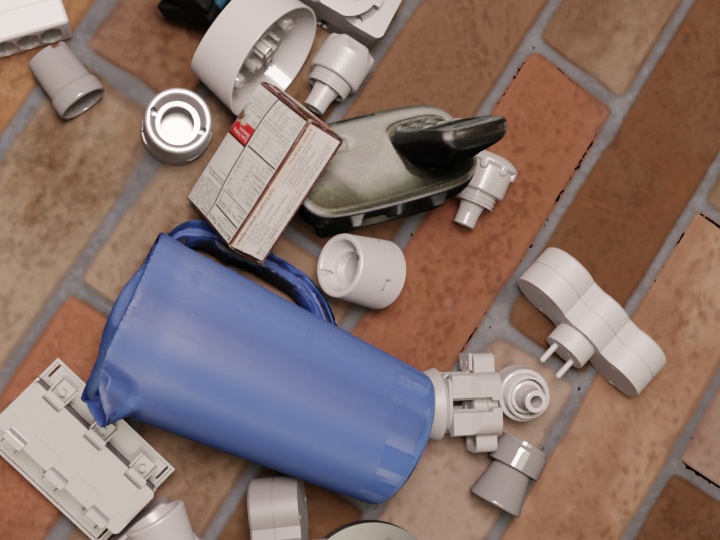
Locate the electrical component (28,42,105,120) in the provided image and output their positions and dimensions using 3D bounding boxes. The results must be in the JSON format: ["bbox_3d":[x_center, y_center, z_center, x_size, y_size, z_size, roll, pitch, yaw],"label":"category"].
[{"bbox_3d":[-0.224,-0.144,0.816,0.040,0.040,0.046,-37,89,-11],"label":"electrical component"}]

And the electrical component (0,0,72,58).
[{"bbox_3d":[-0.262,-0.207,0.807,0.066,0.047,0.076,-19,91,-12],"label":"electrical component"}]

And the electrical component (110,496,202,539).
[{"bbox_3d":[-0.153,0.245,0.801,0.109,0.056,0.108,-40,95,-11],"label":"electrical component"}]

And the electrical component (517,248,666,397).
[{"bbox_3d":[0.179,0.055,0.881,0.138,0.052,0.073,45,80,-7],"label":"electrical component"}]

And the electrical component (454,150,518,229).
[{"bbox_3d":[0.096,-0.065,0.875,0.048,0.048,0.062,23,90,-10],"label":"electrical component"}]

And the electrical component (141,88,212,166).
[{"bbox_3d":[-0.141,-0.111,0.827,0.055,0.047,0.055,1,87,-12],"label":"electrical component"}]

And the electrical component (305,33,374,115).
[{"bbox_3d":[-0.021,-0.153,0.856,0.043,0.043,0.062,33,83,-8],"label":"electrical component"}]

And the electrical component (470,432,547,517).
[{"bbox_3d":[0.120,0.165,0.867,0.045,0.045,0.055,30,81,-9],"label":"electrical component"}]

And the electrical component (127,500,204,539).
[{"bbox_3d":[-0.131,0.197,0.755,0.045,0.045,0.055,-29,94,-11],"label":"electrical component"}]

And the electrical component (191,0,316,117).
[{"bbox_3d":[-0.080,-0.170,0.819,0.064,0.099,0.099,39,80,-1],"label":"electrical component"}]

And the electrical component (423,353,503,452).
[{"bbox_3d":[0.077,0.106,0.855,0.057,0.058,0.078,-1,88,-14],"label":"electrical component"}]

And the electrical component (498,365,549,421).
[{"bbox_3d":[0.131,0.100,0.863,0.043,0.062,0.043,0,93,-10],"label":"electrical component"}]

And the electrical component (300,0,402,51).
[{"bbox_3d":[-0.016,-0.220,0.854,0.089,0.056,0.050,28,82,-9],"label":"electrical component"}]

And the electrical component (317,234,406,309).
[{"bbox_3d":[0.000,0.000,0.837,0.047,0.055,0.055,13,83,-45],"label":"electrical component"}]

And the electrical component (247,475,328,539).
[{"bbox_3d":[-0.041,0.221,0.803,0.074,0.052,0.138,-7,66,4],"label":"electrical component"}]

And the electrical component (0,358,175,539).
[{"bbox_3d":[-0.208,0.135,0.792,0.121,0.063,0.078,45,80,-6],"label":"electrical component"}]
